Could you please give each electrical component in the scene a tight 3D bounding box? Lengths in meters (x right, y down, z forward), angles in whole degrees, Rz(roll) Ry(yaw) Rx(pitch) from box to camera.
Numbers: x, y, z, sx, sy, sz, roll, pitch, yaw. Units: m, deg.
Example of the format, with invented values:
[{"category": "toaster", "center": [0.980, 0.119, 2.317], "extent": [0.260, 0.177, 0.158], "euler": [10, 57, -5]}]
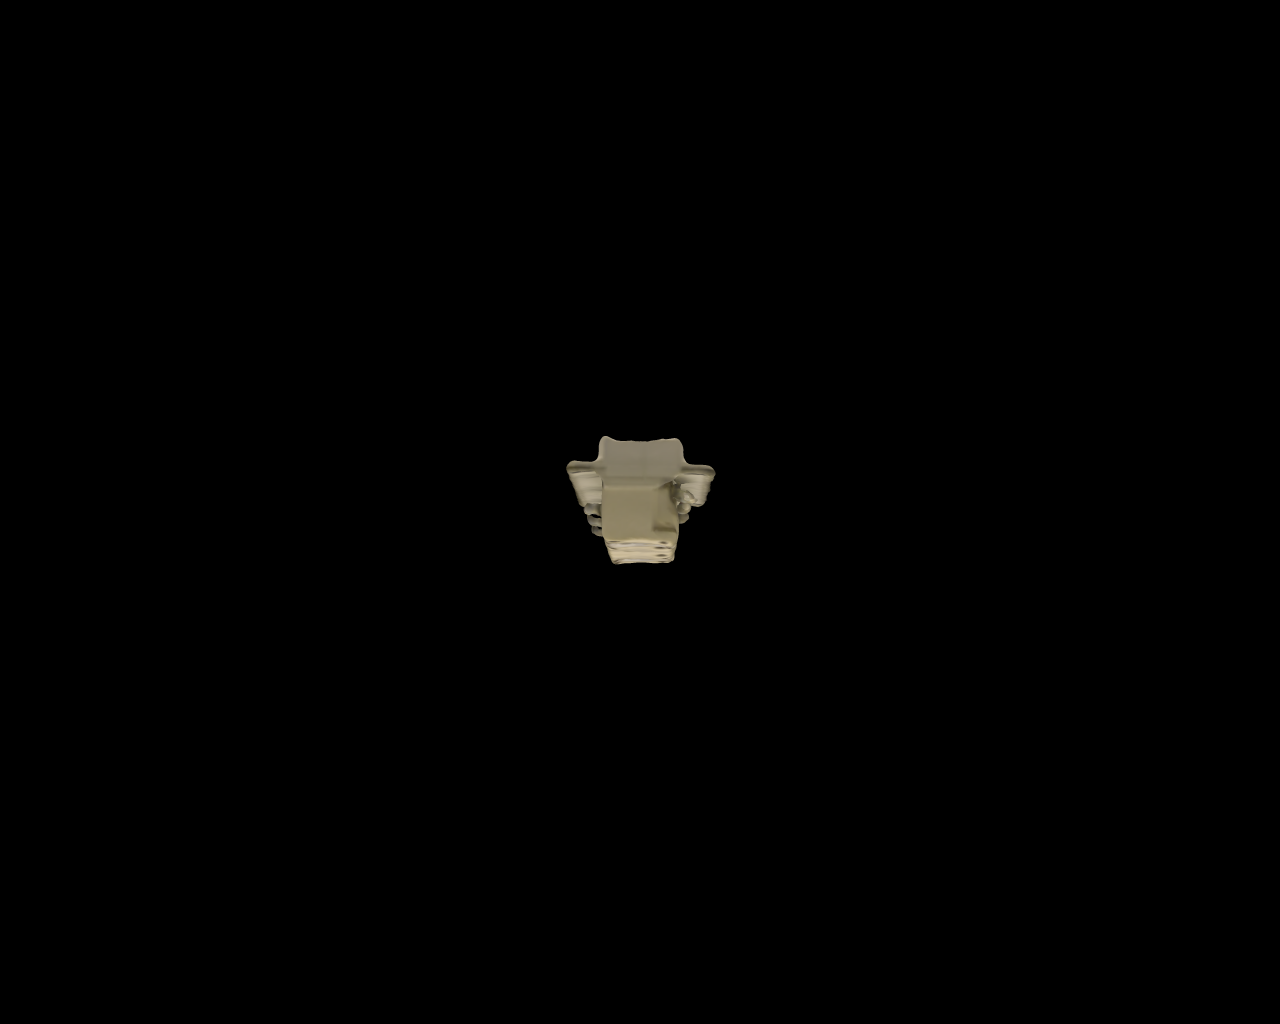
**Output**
[{"category": "electrical component", "center": [0.001, -0.003, 0.650], "extent": [0.079, 0.063, 0.121], "euler": [0, -9, 0]}]
